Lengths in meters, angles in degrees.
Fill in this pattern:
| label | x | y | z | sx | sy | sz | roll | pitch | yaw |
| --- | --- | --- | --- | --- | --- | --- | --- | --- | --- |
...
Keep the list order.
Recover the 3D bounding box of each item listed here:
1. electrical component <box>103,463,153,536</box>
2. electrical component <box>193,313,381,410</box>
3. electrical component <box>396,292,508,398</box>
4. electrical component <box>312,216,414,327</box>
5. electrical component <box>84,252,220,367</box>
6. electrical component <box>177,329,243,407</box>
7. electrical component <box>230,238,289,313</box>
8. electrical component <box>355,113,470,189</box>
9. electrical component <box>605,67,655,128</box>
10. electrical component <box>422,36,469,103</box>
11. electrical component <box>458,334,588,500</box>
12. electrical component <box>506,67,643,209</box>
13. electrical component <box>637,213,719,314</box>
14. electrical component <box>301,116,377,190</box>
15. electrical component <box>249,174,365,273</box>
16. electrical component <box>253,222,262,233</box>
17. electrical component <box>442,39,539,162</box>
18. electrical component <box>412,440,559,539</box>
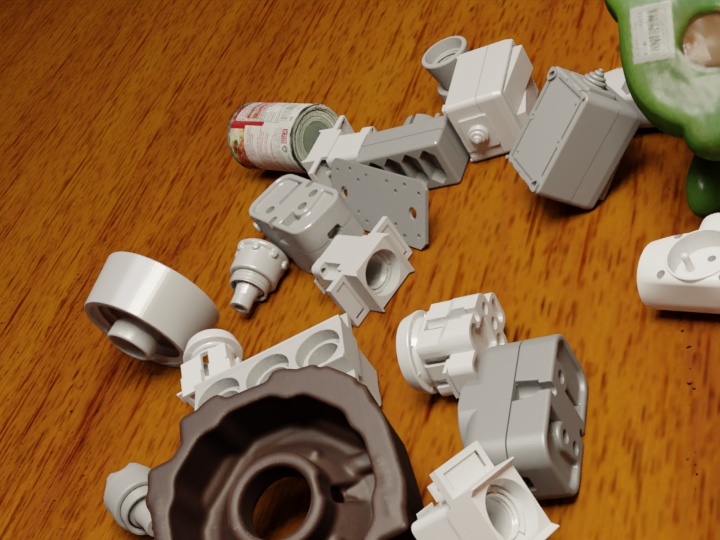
| label | x | y | z | sx | sy | sz | roll | pitch | yaw |
| --- | --- | --- | --- | --- | --- | --- | --- | --- | --- |
| electrical component | -0.158 | 0.171 | 0.782 | 0.043 | 0.043 | 0.062 | -44 | 36 | -12 |
| electrical component | -0.051 | 0.091 | 0.768 | 0.121 | 0.063 | 0.078 | -27 | 35 | 13 |
| electrical component | 0.061 | 0.052 | 0.723 | 0.057 | 0.058 | 0.078 | -13 | 32 | 28 |
| electrical component | 0.000 | 0.000 | 0.855 | 0.064 | 0.042 | 0.081 | 6 | 51 | 49 |
| electrical component | -0.180 | 0.041 | 0.907 | 0.108 | 0.108 | 0.060 | 2 | 55 | 42 |
| electrical component | -0.115 | 0.080 | 0.854 | 0.066 | 0.048 | 0.055 | -28 | 42 | 10 |
| electrical component | -0.092 | 0.007 | 0.924 | 0.048 | 0.048 | 0.062 | -4 | 52 | 38 |
| electrical component | 0.051 | -0.110 | 0.938 | 0.083 | 0.047 | 0.075 | -9 | 42 | 33 |
| electrical component | 0.227 | -0.143 | 0.830 | 0.077 | 0.043 | 0.079 | 3 | 49 | 43 |
| electrical component | 0.088 | -0.178 | 0.982 | 0.045 | 0.055 | 0.045 | -23 | 36 | 18 |
| electrical component | 0.098 | 0.090 | 0.649 | 0.059 | 0.053 | 0.095 | -14 | 40 | 29 |
| electrical component | 0.163 | -0.101 | 0.791 | 0.096 | 0.061 | 0.061 | -65 | 26 | 24 |
| electrical component | 0.224 | -0.009 | 0.668 | 0.077 | 0.044 | 0.079 | 3 | 50 | 43 |
| electrical component | -0.011 | -0.102 | 0.988 | 0.064 | 0.042 | 0.081 | -5 | 45 | 35 |
| electrical component | -0.043 | -0.037 | 0.921 | 0.053 | 0.059 | 0.095 | -46 | 35 | -15 |
| electrical component | -0.072 | -0.057 | 0.993 | 0.061 | 0.035 | 0.035 | -39 | 34 | -2 |
| electrical component | 0.114 | -0.140 | 0.907 | 0.061 | 0.061 | 0.096 | -13 | 40 | 29 |
| electrical component | 0.067 | 0.142 | 0.596 | 0.042 | 0.081 | 0.064 | -25 | -12 | -45 |
